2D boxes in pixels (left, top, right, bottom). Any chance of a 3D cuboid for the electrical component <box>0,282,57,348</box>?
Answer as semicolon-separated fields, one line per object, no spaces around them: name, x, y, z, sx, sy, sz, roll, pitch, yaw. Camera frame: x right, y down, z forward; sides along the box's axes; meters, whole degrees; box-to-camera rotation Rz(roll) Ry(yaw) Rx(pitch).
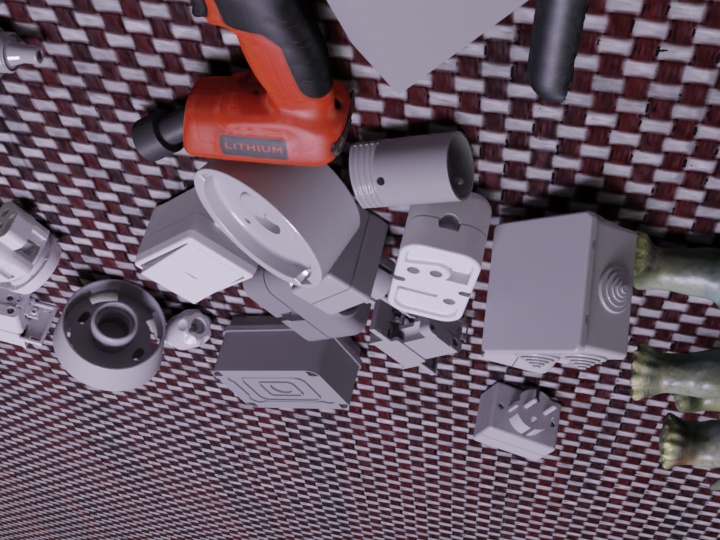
electrical component;-0.337;0.038;1.025;0.081;0.042;0.063;14;148;0

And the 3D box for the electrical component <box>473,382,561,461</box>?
electrical component;0.149;0.130;0.960;0.066;0.047;0.076;20;151;-10

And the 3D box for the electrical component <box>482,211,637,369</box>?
electrical component;0.130;0.014;0.697;0.048;0.099;0.100;14;169;-34

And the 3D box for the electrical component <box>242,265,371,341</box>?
electrical component;-0.035;0.011;0.828;0.059;0.053;0.095;-11;142;38

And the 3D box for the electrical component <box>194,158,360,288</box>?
electrical component;-0.049;-0.047;0.711;0.108;0.060;0.108;35;159;16

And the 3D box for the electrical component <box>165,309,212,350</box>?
electrical component;-0.164;0.057;0.987;0.035;0.035;0.061;32;149;-28

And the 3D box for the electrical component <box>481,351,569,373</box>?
electrical component;0.131;0.035;0.794;0.059;0.053;0.095;15;151;0

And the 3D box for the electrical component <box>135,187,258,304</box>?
electrical component;-0.115;-0.020;0.801;0.062;0.061;0.096;33;146;-30

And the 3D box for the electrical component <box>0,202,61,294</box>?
electrical component;-0.287;-0.016;0.891;0.078;0.058;0.057;-12;139;39

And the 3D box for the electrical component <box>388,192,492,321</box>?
electrical component;0.055;-0.014;0.736;0.054;0.059;0.095;14;151;1

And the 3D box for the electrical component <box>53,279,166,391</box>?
electrical component;-0.221;0.059;0.956;0.099;0.099;0.064;20;144;-9

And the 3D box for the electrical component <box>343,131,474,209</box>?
electrical component;0.027;-0.062;0.680;0.081;0.043;0.043;-3;147;29

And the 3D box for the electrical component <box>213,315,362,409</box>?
electrical component;-0.064;0.082;0.961;0.113;0.057;0.078;-3;147;28

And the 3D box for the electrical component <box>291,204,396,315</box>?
electrical component;0.000;0.000;0.779;0.077;0.065;0.047;32;147;-28

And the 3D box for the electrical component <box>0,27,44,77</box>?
electrical component;-0.229;-0.137;0.675;0.061;0.035;0.035;6;150;11

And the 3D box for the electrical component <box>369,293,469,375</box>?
electrical component;0.048;0.047;0.865;0.064;0.042;0.081;-15;140;40
